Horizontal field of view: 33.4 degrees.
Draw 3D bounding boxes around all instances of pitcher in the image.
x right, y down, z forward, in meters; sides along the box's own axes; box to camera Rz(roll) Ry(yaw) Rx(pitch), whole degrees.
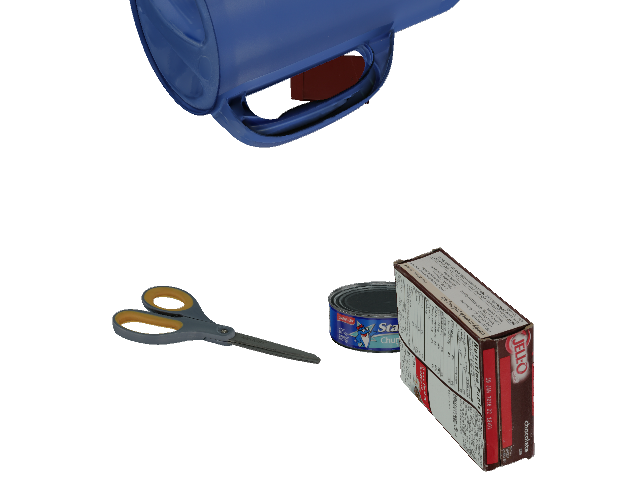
[{"bbox_3d":[-0.006,-0.181,0.789,0.242,0.149,0.145,-23,39,-26],"label":"pitcher"}]

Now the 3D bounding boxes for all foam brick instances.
[{"bbox_3d":[0.010,-0.177,1.163,0.078,0.051,0.053,0,11,-16],"label":"foam brick"}]

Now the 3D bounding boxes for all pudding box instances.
[{"bbox_3d":[0.084,0.068,0.634,0.039,0.090,0.114,-15,27,-19],"label":"pudding box"}]

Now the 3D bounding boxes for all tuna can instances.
[{"bbox_3d":[0.049,0.062,0.869,0.086,0.034,0.086,-1,15,0],"label":"tuna can"}]

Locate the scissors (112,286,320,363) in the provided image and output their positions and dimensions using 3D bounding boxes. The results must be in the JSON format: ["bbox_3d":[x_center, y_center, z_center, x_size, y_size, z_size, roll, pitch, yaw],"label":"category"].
[{"bbox_3d":[-0.098,0.080,1.033,0.201,0.016,0.096,5,31,0],"label":"scissors"}]
